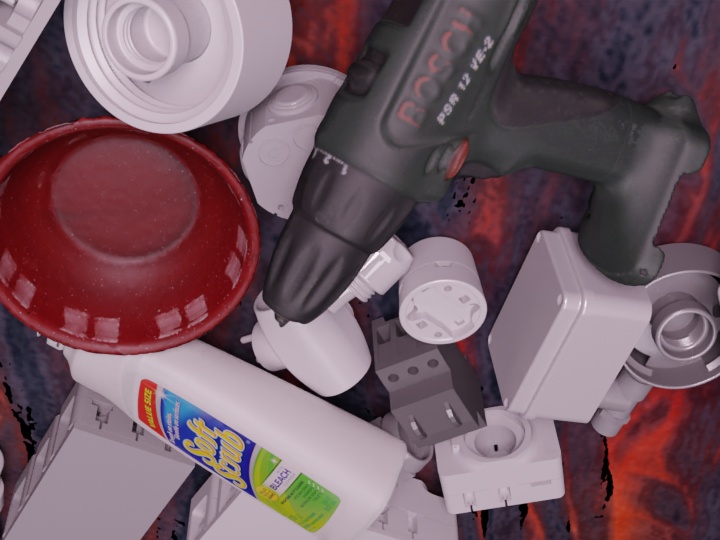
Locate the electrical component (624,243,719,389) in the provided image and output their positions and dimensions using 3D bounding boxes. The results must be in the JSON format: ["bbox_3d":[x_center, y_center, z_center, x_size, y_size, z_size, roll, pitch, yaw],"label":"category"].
[{"bbox_3d":[0.210,0.029,0.722,0.099,0.064,0.099,-1,117,-1],"label":"electrical component"}]

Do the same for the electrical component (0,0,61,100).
[{"bbox_3d":[-0.168,-0.155,0.508,0.062,0.089,0.150,28,124,-25],"label":"electrical component"}]

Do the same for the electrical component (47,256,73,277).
[{"bbox_3d":[-0.195,-0.001,0.678,0.061,0.035,0.035,-14,133,-17],"label":"electrical component"}]

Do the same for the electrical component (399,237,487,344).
[{"bbox_3d":[0.051,0.012,0.692,0.055,0.047,0.055,-2,131,-2],"label":"electrical component"}]

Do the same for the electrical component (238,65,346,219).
[{"bbox_3d":[-0.030,-0.071,0.613,0.080,0.051,0.080,-2,131,-2],"label":"electrical component"}]

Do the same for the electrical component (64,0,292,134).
[{"bbox_3d":[-0.095,-0.120,0.533,0.108,0.060,0.108,8,114,18],"label":"electrical component"}]

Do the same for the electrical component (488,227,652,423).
[{"bbox_3d":[0.132,0.037,0.699,0.057,0.078,0.113,8,130,-14],"label":"electrical component"}]

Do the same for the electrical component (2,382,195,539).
[{"bbox_3d":[-0.190,0.149,0.787,0.089,0.061,0.150,23,126,-21],"label":"electrical component"}]

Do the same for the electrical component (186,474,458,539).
[{"bbox_3d":[-0.028,0.198,0.836,0.186,0.060,0.105,22,130,-21],"label":"electrical component"}]

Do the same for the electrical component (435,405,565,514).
[{"bbox_3d":[0.103,0.140,0.804,0.089,0.050,0.055,-10,131,5],"label":"electrical component"}]

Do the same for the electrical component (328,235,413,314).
[{"bbox_3d":[0.000,0.000,0.673,0.062,0.043,0.043,-45,122,5],"label":"electrical component"}]

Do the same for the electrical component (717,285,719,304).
[{"bbox_3d":[0.281,0.021,0.673,0.109,0.056,0.108,-45,132,-22],"label":"electrical component"}]

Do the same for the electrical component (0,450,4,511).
[{"bbox_3d":[-0.289,0.160,0.802,0.045,0.045,0.055,7,130,-10],"label":"electrical component"}]

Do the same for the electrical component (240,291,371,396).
[{"bbox_3d":[-0.045,0.045,0.716,0.079,0.044,0.077,-18,119,34],"label":"electrical component"}]

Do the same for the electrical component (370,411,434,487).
[{"bbox_3d":[0.021,0.133,0.798,0.055,0.048,0.066,-32,126,32],"label":"electrical component"}]
